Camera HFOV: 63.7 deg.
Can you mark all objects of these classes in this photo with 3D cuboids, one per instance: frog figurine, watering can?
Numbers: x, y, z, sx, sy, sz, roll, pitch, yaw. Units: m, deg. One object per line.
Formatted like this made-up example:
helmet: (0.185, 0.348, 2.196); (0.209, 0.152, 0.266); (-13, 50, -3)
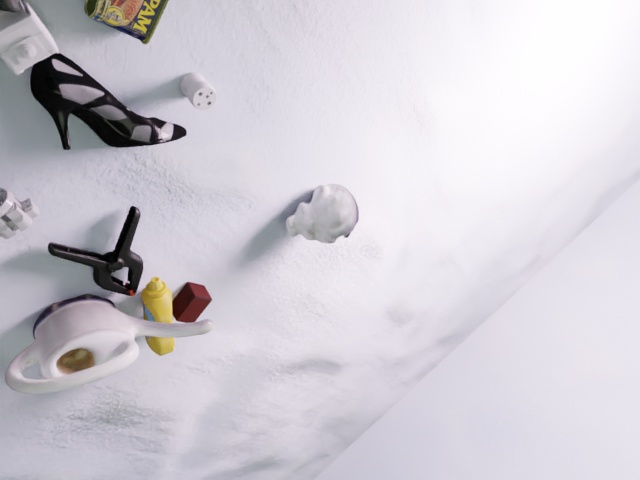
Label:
frog figurine: (0.004, -0.060, 1.185); (0.160, 0.137, 0.123); (-5, 7, -28)
watering can: (-0.396, 0.180, 0.970); (0.350, 0.102, 0.227); (-16, 29, -30)
